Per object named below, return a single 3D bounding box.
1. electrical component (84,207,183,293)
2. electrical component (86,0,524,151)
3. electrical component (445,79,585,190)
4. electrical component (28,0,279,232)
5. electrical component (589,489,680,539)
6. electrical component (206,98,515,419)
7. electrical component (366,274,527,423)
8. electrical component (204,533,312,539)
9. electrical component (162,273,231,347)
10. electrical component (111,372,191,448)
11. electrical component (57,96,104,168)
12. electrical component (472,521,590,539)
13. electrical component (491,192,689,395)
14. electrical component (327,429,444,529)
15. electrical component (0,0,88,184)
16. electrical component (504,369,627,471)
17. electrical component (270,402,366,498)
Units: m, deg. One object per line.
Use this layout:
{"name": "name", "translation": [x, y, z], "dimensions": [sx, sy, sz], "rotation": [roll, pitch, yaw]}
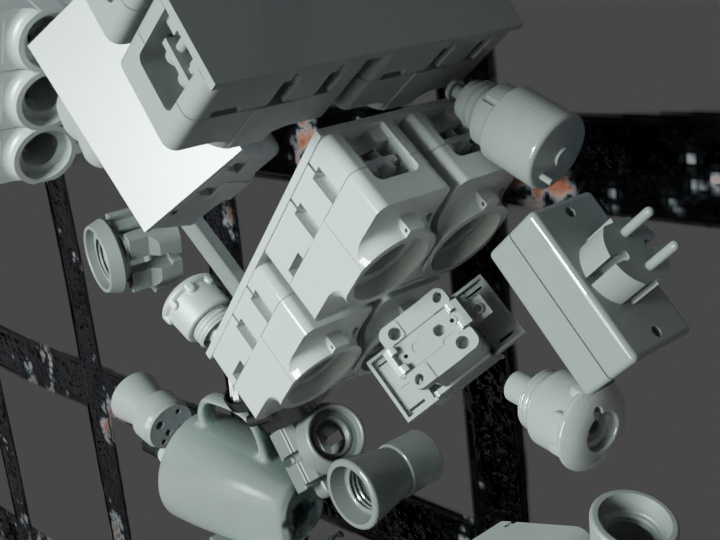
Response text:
{"name": "electrical component", "translation": [-0.172, -0.016, 0.810], "dimensions": [0.058, 0.057, 0.078], "rotation": [42, 141, 42]}
{"name": "electrical component", "translation": [-0.027, -0.127, 0.501], "dimensions": [0.060, 0.186, 0.105], "rotation": [-42, 73, 49]}
{"name": "electrical component", "translation": [0.073, -0.071, 0.524], "dimensions": [0.078, 0.040, 0.040], "rotation": [39, 132, 33]}
{"name": "electrical component", "translation": [-0.133, -0.112, 0.705], "dimensions": [0.089, 0.062, 0.150], "rotation": [-37, 81, 21]}
{"name": "electrical component", "translation": [0.134, 0.150, 0.547], "dimensions": [0.044, 0.044, 0.065], "rotation": [32, 133, 37]}
{"name": "electrical component", "translation": [0.000, 0.000, 0.588], "dimensions": [0.060, 0.105, 0.186], "rotation": [52, 138, 20]}
{"name": "electrical component", "translation": [0.043, 0.040, 0.578], "dimensions": [0.081, 0.064, 0.042], "rotation": [-39, 69, 6]}
{"name": "electrical component", "translation": [-0.072, 0.248, 0.798], "dimensions": [0.057, 0.078, 0.113], "rotation": [8, 111, 51]}
{"name": "electrical component", "translation": [-0.109, 0.036, 0.780], "dimensions": [0.062, 0.048, 0.048], "rotation": [44, 135, 19]}
{"name": "electrical component", "translation": [-0.171, 0.115, 0.883], "dimensions": [0.055, 0.045, 0.045], "rotation": [30, 126, 38]}
{"name": "electrical component", "translation": [-0.186, -0.127, 0.791], "dimensions": [0.059, 0.054, 0.095], "rotation": [-26, 85, 51]}
{"name": "electrical component", "translation": [0.097, 0.204, 0.599], "dimensions": [0.078, 0.057, 0.113], "rotation": [-12, 96, 51]}
{"name": "electrical component", "translation": [0.117, 0.000, 0.498], "dimensions": [0.083, 0.047, 0.075], "rotation": [57, 139, 15]}
{"name": "electrical component", "translation": [0.018, 0.123, 0.649], "dimensions": [0.044, 0.065, 0.044], "rotation": [23, 123, 42]}
{"name": "electrical component", "translation": [-0.258, -0.147, 0.838], "dimensions": [0.062, 0.089, 0.150], "rotation": [41, 133, 31]}
{"name": "electrical component", "translation": [0.101, 0.070, 0.550], "dimensions": [0.062, 0.048, 0.048], "rotation": [26, 124, 49]}
{"name": "electrical component", "translation": [-0.026, 0.116, 0.715], "dimensions": [0.066, 0.048, 0.055], "rotation": [62, 148, 10]}
